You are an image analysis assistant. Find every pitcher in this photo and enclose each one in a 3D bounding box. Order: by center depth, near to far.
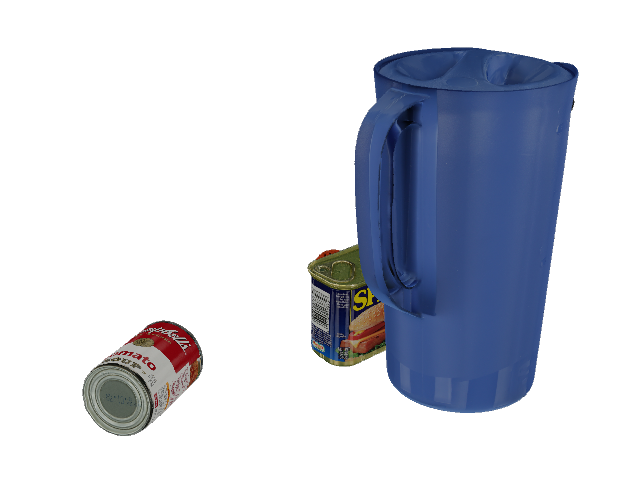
[{"bbox_3d":[0.094,-0.005,0.736,0.149,0.243,0.145,-1,21,-1],"label":"pitcher"}]

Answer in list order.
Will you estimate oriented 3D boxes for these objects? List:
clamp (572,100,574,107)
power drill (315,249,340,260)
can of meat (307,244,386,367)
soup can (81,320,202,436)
[{"bbox_3d":[0.188,-0.110,1.087,0.120,0.039,0.171,12,45,13],"label":"clamp"},{"bbox_3d":[0.091,0.059,1.163,0.187,0.057,0.184,-4,28,-7],"label":"power drill"},{"bbox_3d":[0.038,0.055,0.952,0.101,0.084,0.058,-20,32,-36],"label":"can of meat"},{"bbox_3d":[-0.155,0.120,0.936,0.069,0.068,0.102,0,17,20],"label":"soup can"}]
